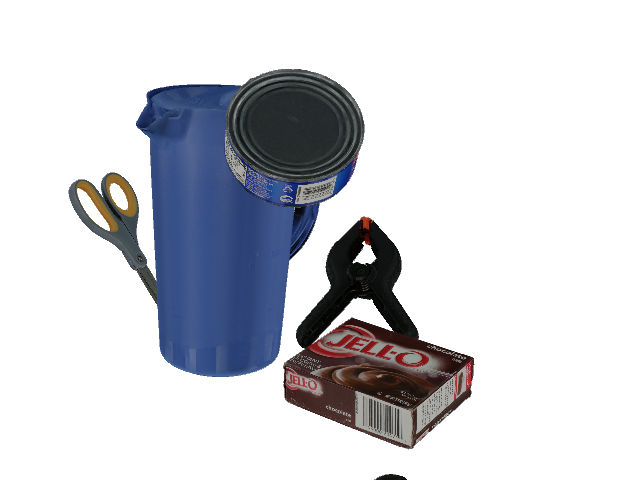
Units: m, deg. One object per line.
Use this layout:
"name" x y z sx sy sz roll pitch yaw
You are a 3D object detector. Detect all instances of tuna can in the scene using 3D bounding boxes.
"tuna can" -0.017 -0.063 0.665 0.086 0.086 0.034 0 -31 -7

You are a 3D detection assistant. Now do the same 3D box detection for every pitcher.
"pitcher" -0.076 -0.013 0.930 0.149 0.243 0.145 4 17 3

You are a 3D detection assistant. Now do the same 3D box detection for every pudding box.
"pudding box" 0.043 0.102 0.785 0.114 0.039 0.089 18 30 31

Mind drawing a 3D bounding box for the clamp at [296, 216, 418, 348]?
"clamp" 0.052 0.047 1.094 0.120 0.171 0.039 11 -38 9

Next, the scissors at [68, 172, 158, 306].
"scissors" -0.199 0.005 1.181 0.016 0.201 0.096 -27 20 34

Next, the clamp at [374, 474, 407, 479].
"clamp" -0.027 0.206 0.636 0.210 0.036 0.164 -5 28 2
